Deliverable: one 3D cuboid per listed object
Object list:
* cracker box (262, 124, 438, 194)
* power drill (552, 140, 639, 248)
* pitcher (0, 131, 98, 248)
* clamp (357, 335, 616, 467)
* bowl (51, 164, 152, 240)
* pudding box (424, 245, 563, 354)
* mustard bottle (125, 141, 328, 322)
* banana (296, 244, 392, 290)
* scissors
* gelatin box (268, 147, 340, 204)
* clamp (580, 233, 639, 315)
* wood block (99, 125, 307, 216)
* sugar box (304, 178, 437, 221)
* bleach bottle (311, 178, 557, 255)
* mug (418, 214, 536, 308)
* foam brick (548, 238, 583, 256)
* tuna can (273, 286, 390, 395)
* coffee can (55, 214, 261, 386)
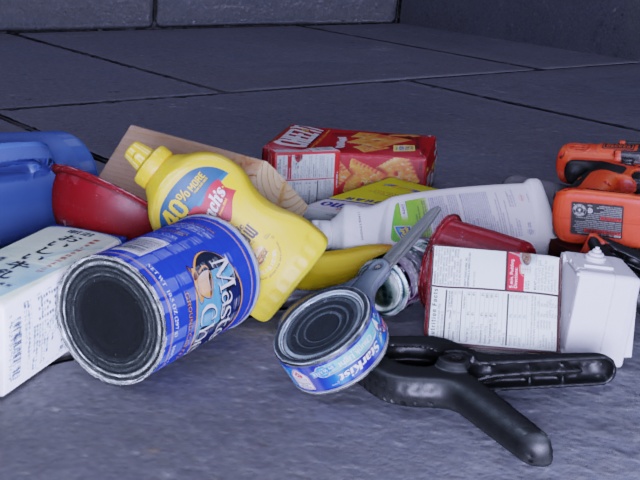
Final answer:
[{"bbox_3d":[0.044,-0.104,1.426,0.214,0.072,0.164,6,17,10],"label":"cracker box"},{"bbox_3d":[0.323,-0.051,1.096,0.185,0.057,0.187,4,23,23],"label":"power drill"},{"bbox_3d":[-0.335,-0.052,1.078,0.149,0.145,0.242,23,21,27],"label":"pitcher"},{"bbox_3d":[0.103,0.108,0.798,0.210,0.036,0.164,8,19,22],"label":"clamp"},{"bbox_3d":[-0.198,-0.011,1.030,0.162,0.055,0.162,26,-11,5],"label":"bowl"},{"bbox_3d":[0.145,0.054,0.894,0.113,0.090,0.039,4,-21,7],"label":"pudding box"},{"bbox_3d":[-0.093,-0.021,0.942,0.191,0.096,0.058,39,7,0],"label":"mustard bottle"},{"bbox_3d":[-0.018,0.016,1.020,0.197,0.070,0.037,16,22,-28],"label":"banana"},{"bbox_3d":[0.032,0.032,0.942,0.096,0.016,0.201,-1,38,30],"label":"scissors"},{"bbox_3d":[-0.021,-0.076,1.320,0.089,0.073,0.030,-4,17,-20],"label":"gelatin box"},{"bbox_3d":[0.311,0.052,0.959,0.120,0.039,0.172,0,39,-41],"label":"clamp"},{"bbox_3d":[-0.128,-0.043,1.108,0.206,0.090,0.090,18,-18,39],"label":"wood block"},{"bbox_3d":[0.069,-0.030,1.233,0.093,0.048,0.175,15,19,33],"label":"sugar box"},{"bbox_3d":[0.114,-0.013,1.117,0.250,0.068,0.102,-1,51,-9],"label":"bleach bottle"},{"bbox_3d":[0.140,0.037,0.968,0.082,0.093,0.117,18,43,27],"label":"mug"},{"bbox_3d":[0.265,0.032,1.055,0.051,0.053,0.078,-3,18,-18],"label":"foam brick"},{"bbox_3d":[0.008,0.076,0.819,0.086,0.033,0.086,-23,32,15],"label":"tuna can"},{"bbox_3d":[-0.126,0.044,0.853,0.103,0.103,0.140,12,19,25],"label":"coffee can"}]
